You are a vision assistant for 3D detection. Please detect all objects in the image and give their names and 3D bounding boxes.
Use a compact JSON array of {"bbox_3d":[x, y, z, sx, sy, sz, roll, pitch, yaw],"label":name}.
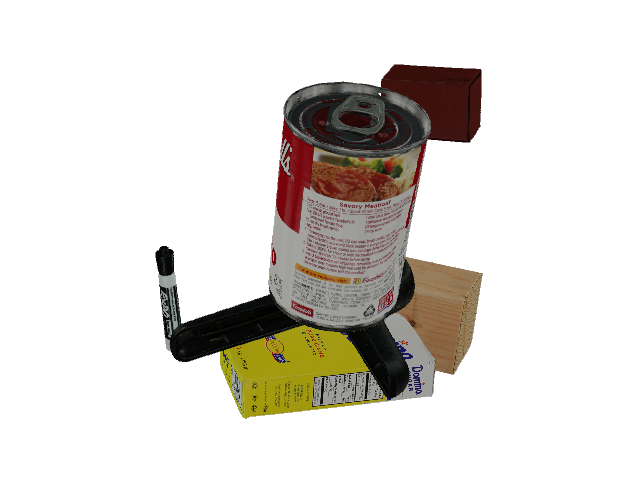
[{"bbox_3d":[0.005,0.109,0.956,0.176,0.048,0.093,-7,27,-15],"label":"sugar box"},{"bbox_3d":[0.062,0.069,1.176,0.206,0.091,0.090,13,22,17],"label":"wood block"},{"bbox_3d":[-0.155,0.060,1.097,0.020,0.121,0.020,-2,29,1],"label":"marker"},{"bbox_3d":[0.012,-0.016,0.512,0.068,0.102,0.068,5,34,-3],"label":"soup can"},{"bbox_3d":[0.094,-0.117,0.906,0.078,0.051,0.053,7,25,18],"label":"foam brick"},{"bbox_3d":[0.000,0.043,0.757,0.165,0.036,0.209,5,25,15],"label":"clamp"}]
